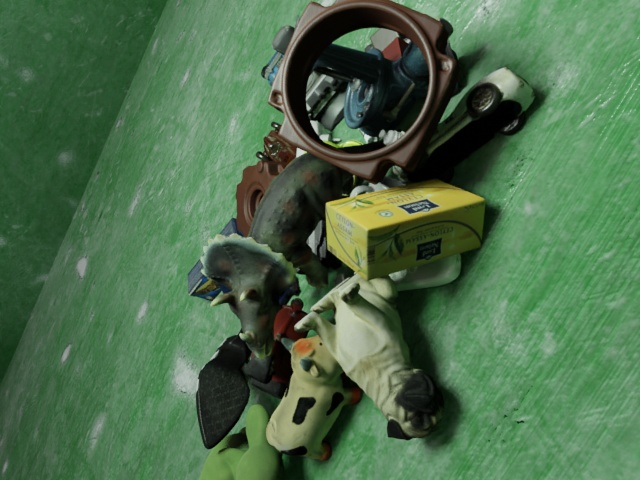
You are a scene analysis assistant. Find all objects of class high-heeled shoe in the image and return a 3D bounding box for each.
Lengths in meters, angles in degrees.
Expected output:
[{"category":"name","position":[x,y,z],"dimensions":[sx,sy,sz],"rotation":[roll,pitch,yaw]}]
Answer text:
[{"category":"high-heeled shoe","position":[-0.161,0.251,0.895],"dimensions":[0.249,0.086,0.145],"rotation":[-75,5,-47]}]

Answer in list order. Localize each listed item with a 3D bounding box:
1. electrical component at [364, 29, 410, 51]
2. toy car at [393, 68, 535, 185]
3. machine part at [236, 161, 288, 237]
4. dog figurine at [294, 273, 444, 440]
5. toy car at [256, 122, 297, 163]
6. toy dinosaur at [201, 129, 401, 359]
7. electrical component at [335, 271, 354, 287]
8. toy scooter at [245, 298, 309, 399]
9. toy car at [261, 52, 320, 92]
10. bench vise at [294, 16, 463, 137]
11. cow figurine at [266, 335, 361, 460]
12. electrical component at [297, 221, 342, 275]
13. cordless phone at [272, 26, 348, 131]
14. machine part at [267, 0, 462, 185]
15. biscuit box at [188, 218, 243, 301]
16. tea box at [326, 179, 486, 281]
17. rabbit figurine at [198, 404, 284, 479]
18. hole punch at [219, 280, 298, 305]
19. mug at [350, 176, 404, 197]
[{"category":"electrical component","position":[0.125,-0.336,0.905],"dimensions":[0.102,0.045,0.078],"rotation":[-40,72,39]},{"category":"toy car","position":[0.180,-0.135,0.694],"dimensions":[0.202,0.073,0.056],"rotation":[-39,48,36]},{"category":"machine part","position":[-0.104,-0.065,1.021],"dimensions":[0.179,0.056,0.179],"rotation":[3,94,54]},{"category":"dog figurine","position":[0.083,0.132,0.667],"dimensions":[0.121,0.190,0.172],"rotation":[-39,0,38]},{"category":"toy car","position":[-0.079,-0.180,1.090],"dimensions":[0.089,0.053,0.202],"rotation":[-62,36,15]},{"category":"toy dinosaur","position":[-0.026,-0.041,0.758],"dimensions":[0.131,0.192,0.404],"rotation":[25,80,29]},{"category":"electrical component","position":[0.049,0.076,0.771],"dimensions":[0.021,0.063,0.094],"rotation":[-38,44,38]},{"category":"toy scooter","position":[-0.057,0.162,0.819],"dimensions":[0.183,0.075,0.135],"rotation":[86,-153,-64]},{"category":"toy car","position":[-0.039,-0.323,1.057],"dimensions":[0.103,0.161,0.109],"rotation":[40,103,8]},{"category":"bench vise","position":[0.073,-0.239,0.768],"dimensions":[0.223,0.240,0.129],"rotation":[146,131,-62]},{"category":"cow figurine","position":[-0.012,0.204,0.734],"dimensions":[0.086,0.127,0.194],"rotation":[41,109,51]},{"category":"electrical component","position":[-0.002,-0.003,0.897],"dimensions":[0.075,0.047,0.119],"rotation":[-23,57,45]},{"category":"cordless phone","position":[-0.024,-0.287,0.954],"dimensions":[0.146,0.184,0.089],"rotation":[-45,46,31]},{"category":"machine part","position":[0.052,-0.185,0.658],"dimensions":[0.201,0.087,0.201],"rotation":[27,102,12]},{"category":"biscuit box","position":[-0.207,0.044,1.139],"dimensions":[0.202,0.059,0.063],"rotation":[-47,39,30]},{"category":"tea box","position":[0.102,-0.018,0.650],"dimensions":[0.098,0.170,0.068],"rotation":[35,133,53]},{"category":"rabbit figurine","position":[-0.091,0.335,0.786],"dimensions":[0.159,0.121,0.170],"rotation":[-61,14,-27]},{"category":"hole punch","position":[-0.114,0.080,0.973],"dimensions":[0.115,0.092,0.142],"rotation":[-57,33,11]},{"category":"mug","position":[0.084,-0.028,0.749],"dimensions":[0.081,0.109,0.107],"rotation":[43,121,51]}]
